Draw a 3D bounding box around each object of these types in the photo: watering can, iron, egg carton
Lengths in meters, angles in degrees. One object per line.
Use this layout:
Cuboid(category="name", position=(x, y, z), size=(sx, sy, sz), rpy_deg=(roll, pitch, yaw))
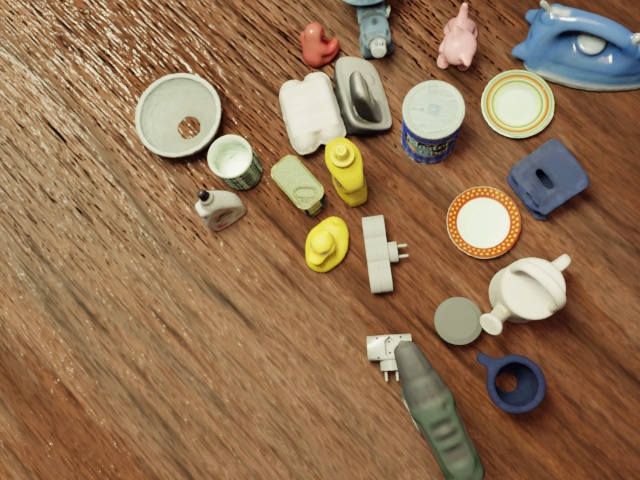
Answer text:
Cuboid(category="watering can", position=(0.332, 0.085, 0.913), size=(0.100, 0.194, 0.173), rpy_deg=(27, 84, 11))
Cuboid(category="iron", position=(0.480, -0.345, 1.000), size=(0.258, 0.141, 0.119), rpy_deg=(20, 83, 10))
Cuboid(category="egg carton", position=(-0.017, -0.237, 1.074), size=(0.107, 0.069, 0.150), rpy_deg=(-18, 78, 3))

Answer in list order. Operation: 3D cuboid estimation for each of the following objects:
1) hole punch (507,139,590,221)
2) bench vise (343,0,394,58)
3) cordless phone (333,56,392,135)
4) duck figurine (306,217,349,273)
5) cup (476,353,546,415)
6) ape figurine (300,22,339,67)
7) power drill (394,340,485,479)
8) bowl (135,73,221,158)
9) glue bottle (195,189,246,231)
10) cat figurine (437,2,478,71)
Cuboid(category="hole punch", position=(0.393, -0.103, 0.993), size=(0.101, 0.091, 0.108), rpy_deg=(-34, 78, 0))
Cuboid(category="bench vise", position=(0.100, -0.444, 1.021), size=(0.121, 0.220, 0.207), rpy_deg=(-27, 78, 1))
Cuboid(category="cordless phone", position=(0.071, -0.274, 1.012), size=(0.094, 0.185, 0.147), rpy_deg=(-18, 78, 3))
Cuboid(category="duck figurine", position=(0.009, 0.004, 1.020), size=(0.077, 0.086, 0.105), rpy_deg=(26, 84, 11))
Cuboid(category="cup", position=(0.302, 0.227, 0.942), size=(0.117, 0.095, 0.092), rpy_deg=(36, 86, 11))
Cuboid(category="ape figurine", position=(-0.007, -0.378, 1.087), size=(0.077, 0.092, 0.076), rpy_deg=(38, 86, 12))
Cuboid(category="power drill", position=(0.174, 0.263, 0.892), size=(0.075, 0.208, 0.229), rpy_deg=(-27, 78, 1))
Cuboid(category="bowl", position=(-0.261, -0.229, 1.098), size=(0.167, 0.075, 0.167), rpy_deg=(-1, 80, 6))
Cuboid(category="glue bottle", position=(-0.185, -0.061, 1.009), size=(0.078, 0.173, 0.037), rpy_deg=(-37, 78, -1))
Cuboid(category="cat figurine", position=(0.254, -0.366, 1.042), size=(0.067, 0.118, 0.128), rpy_deg=(10, 81, 9))
